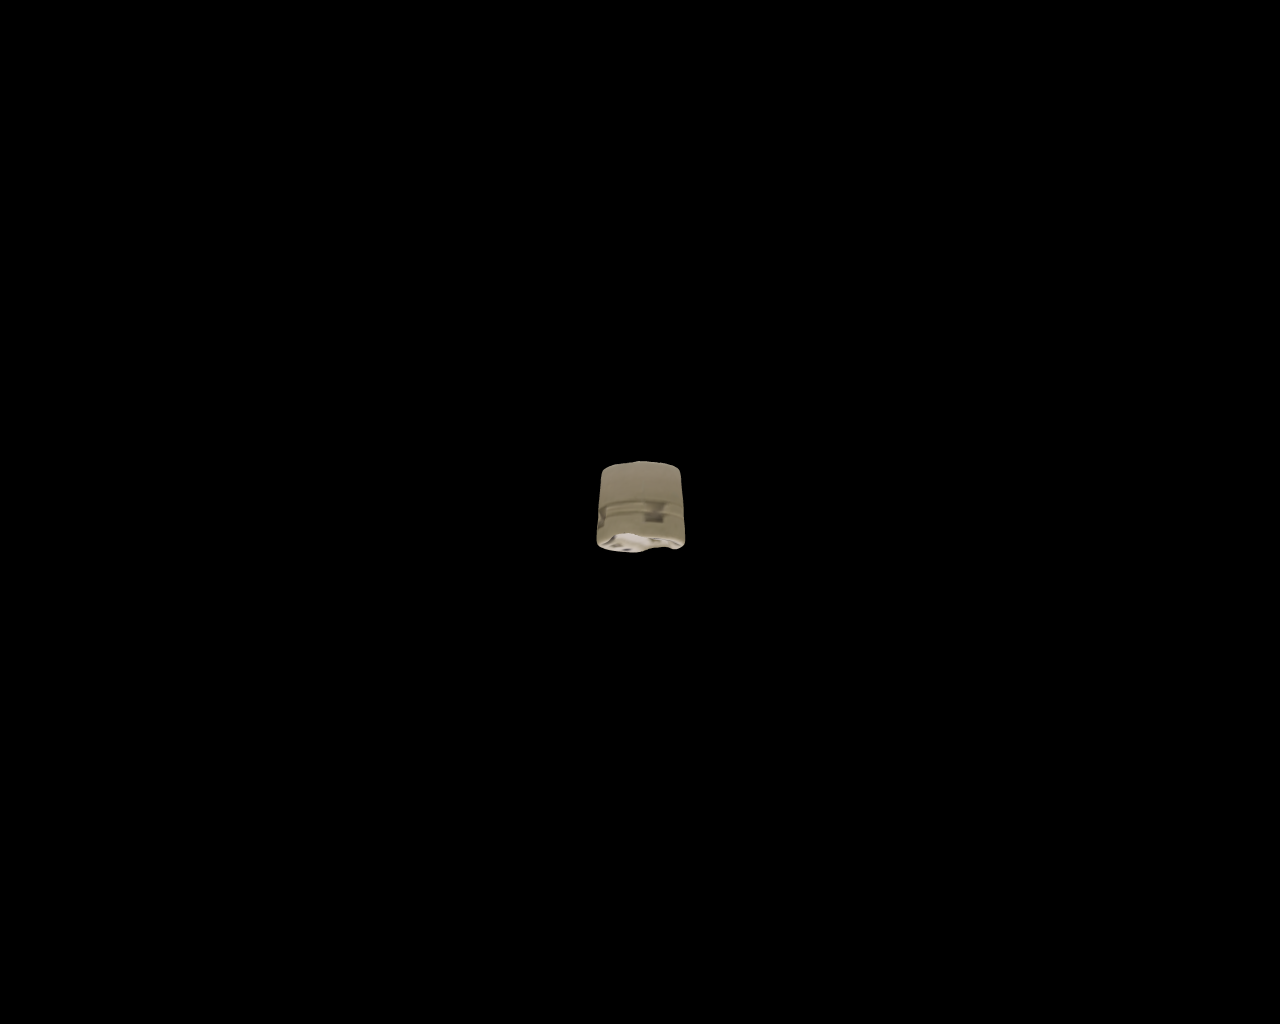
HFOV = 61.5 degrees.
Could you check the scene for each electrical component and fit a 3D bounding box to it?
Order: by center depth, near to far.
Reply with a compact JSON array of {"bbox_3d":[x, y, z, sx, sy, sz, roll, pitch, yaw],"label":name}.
[{"bbox_3d":[0.001,-0.003,0.650,0.055,0.047,0.055,0,-13,0],"label":"electrical component"}]
